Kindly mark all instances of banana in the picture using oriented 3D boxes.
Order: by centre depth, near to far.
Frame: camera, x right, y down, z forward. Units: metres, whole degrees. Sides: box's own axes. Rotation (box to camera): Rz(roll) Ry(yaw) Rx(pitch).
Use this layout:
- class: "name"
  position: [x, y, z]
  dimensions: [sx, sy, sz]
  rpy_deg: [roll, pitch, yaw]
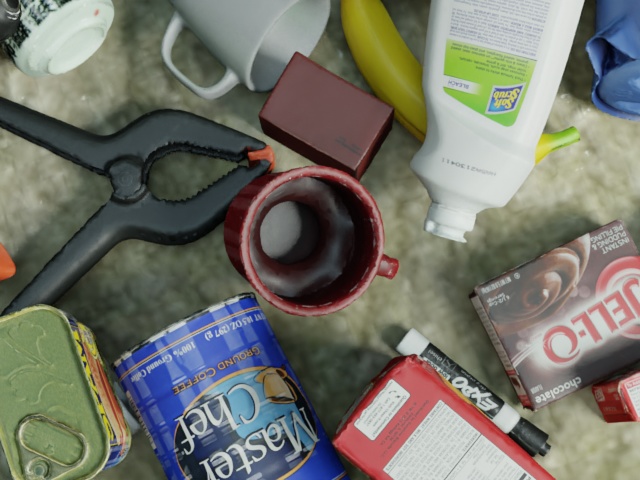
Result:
- class: "banana"
  position: [0.079, -0.102, 0.736]
  dimensions: [0.198, 0.037, 0.069]
  rpy_deg: [37, 69, 5]

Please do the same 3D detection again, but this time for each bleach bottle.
- class: "bleach bottle"
  position: [0.105, -0.125, 0.675]
  dimensions: [0.103, 0.068, 0.251]
  rpy_deg: [17, 96, 18]

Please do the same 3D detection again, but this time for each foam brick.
- class: "foam brick"
  position: [0.004, -0.081, 0.724]
  dimensions: [0.078, 0.051, 0.053]
  rpy_deg: [31, 84, 6]

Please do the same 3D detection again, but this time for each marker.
- class: "marker"
  position: [0.103, 0.103, 0.711]
  dimensions: [0.121, 0.020, 0.020]
  rpy_deg: [38, 84, 6]

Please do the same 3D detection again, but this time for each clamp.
- class: "clamp"
  position: [-0.134, -0.027, 0.725]
  dimensions: [0.210, 0.036, 0.164]
  rpy_deg: [-4, 82, -2]

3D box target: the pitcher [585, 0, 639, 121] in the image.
- class: "pitcher"
  position: [0.255, -0.205, 0.708]
  dimensions: [0.145, 0.149, 0.243]
  rpy_deg: [-2, 78, 22]

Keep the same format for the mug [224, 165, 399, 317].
- class: "mug"
  position: [-0.005, 0.001, 0.691]
  dimensions: [0.117, 0.082, 0.093]
  rpy_deg: [16, 90, -18]

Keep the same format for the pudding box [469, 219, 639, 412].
- class: "pudding box"
  position: [0.168, 0.050, 0.708]
  dimensions: [0.113, 0.039, 0.090]
  rpy_deg: [-25, 82, -3]

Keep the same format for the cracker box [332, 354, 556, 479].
- class: "cracker box"
  position: [0.109, 0.158, 0.630]
  dimensions: [0.214, 0.164, 0.072]
  rpy_deg: [39, 86, 6]

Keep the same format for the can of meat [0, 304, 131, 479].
- class: "can of meat"
  position: [-0.154, 0.094, 0.628]
  dimensions: [0.057, 0.084, 0.102]
  rpy_deg: [-21, 82, -3]

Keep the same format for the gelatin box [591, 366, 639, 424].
- class: "gelatin box"
  position: [0.226, 0.089, 0.684]
  dimensions: [0.089, 0.073, 0.030]
  rpy_deg: [-21, 81, -1]

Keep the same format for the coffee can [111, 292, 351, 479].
- class: "coffee can"
  position: [-0.054, 0.118, 0.670]
  dimensions: [0.103, 0.103, 0.140]
  rpy_deg: [-28, 82, -3]

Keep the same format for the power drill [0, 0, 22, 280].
- class: "power drill"
  position: [-0.252, -0.060, 0.693]
  dimensions: [0.185, 0.057, 0.187]
  rpy_deg: [-17, 80, 31]
